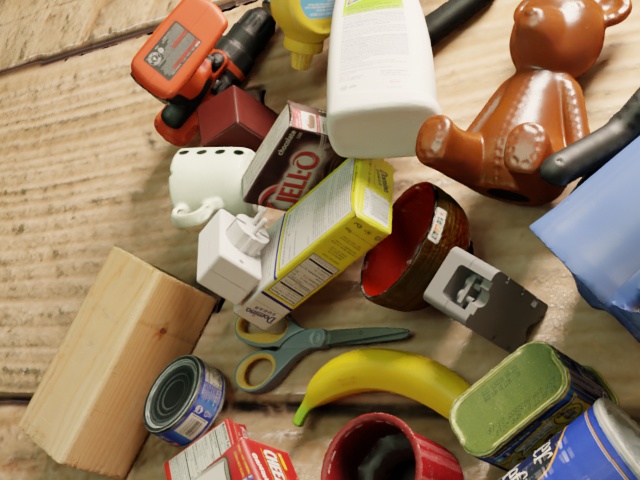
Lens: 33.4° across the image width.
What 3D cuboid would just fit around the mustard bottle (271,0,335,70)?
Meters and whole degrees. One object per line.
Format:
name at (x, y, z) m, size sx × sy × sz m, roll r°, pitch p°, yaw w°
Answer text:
mustard bottle at (-0.005, -0.261, 1.053) m, size 0.058 × 0.096 × 0.192 m, roll 27°, pitch 121°, yaw 31°

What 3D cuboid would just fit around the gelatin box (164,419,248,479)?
gelatin box at (-0.100, 0.221, 0.990) m, size 0.089 × 0.030 × 0.073 m, roll -37°, pitch 49°, yaw 20°

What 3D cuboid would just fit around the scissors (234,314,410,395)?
scissors at (-0.010, 0.109, 0.982) m, size 0.202 × 0.016 × 0.096 m, roll 11°, pitch 78°, yaw 42°

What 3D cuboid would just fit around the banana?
banana at (0.060, 0.126, 0.904) m, size 0.198 × 0.037 × 0.069 m, roll -6°, pitch 82°, yaw 39°

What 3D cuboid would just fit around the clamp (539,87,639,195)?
clamp at (0.232, -0.080, 0.811) m, size 0.039 × 0.120 × 0.171 m, roll 44°, pitch 96°, yaw 22°

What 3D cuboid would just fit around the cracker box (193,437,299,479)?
cracker box at (-0.088, 0.288, 0.843) m, size 0.214 × 0.072 × 0.164 m, roll -43°, pitch 48°, yaw 16°

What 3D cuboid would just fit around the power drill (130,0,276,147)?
power drill at (-0.118, -0.189, 1.112) m, size 0.057 × 0.187 × 0.184 m, roll 37°, pitch 88°, yaw 9°

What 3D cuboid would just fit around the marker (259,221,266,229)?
marker at (-0.100, -0.032, 1.121) m, size 0.121 × 0.020 × 0.020 m, roll 30°, pitch 90°, yaw 44°

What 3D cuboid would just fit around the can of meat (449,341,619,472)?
can of meat at (0.157, 0.127, 0.789) m, size 0.102 × 0.083 × 0.057 m, roll -43°, pitch 48°, yaw 15°

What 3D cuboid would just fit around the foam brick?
foam brick at (-0.082, -0.114, 1.106) m, size 0.053 × 0.078 × 0.051 m, roll -27°, pitch 56°, yaw 27°

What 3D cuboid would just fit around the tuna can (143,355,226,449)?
tuna can at (-0.132, 0.155, 1.031) m, size 0.086 × 0.033 × 0.086 m, roll -33°, pitch 37°, yaw 29°

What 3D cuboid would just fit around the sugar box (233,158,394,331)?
sugar box at (-0.006, 0.001, 0.973) m, size 0.176 × 0.048 × 0.093 m, roll -42°, pitch 27°, yaw 36°

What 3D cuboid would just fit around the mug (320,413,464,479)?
mug at (0.061, 0.201, 0.832) m, size 0.093 × 0.081 × 0.117 m, roll -22°, pitch 57°, yaw 30°

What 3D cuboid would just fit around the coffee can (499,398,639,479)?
coffee can at (0.173, 0.191, 0.732) m, size 0.140 × 0.102 × 0.103 m, roll -43°, pitch 49°, yaw 15°

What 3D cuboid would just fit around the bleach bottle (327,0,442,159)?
bleach bottle at (0.060, -0.187, 0.978) m, size 0.102 × 0.068 × 0.250 m, roll -3°, pitch 51°, yaw 9°

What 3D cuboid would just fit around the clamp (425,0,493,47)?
clamp at (0.075, -0.183, 1.040) m, size 0.165 × 0.036 × 0.210 m, roll 13°, pitch 75°, yaw 43°

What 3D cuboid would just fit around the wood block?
wood block at (-0.204, 0.125, 1.081) m, size 0.090 × 0.090 × 0.206 m, roll 25°, pitch 85°, yaw 43°

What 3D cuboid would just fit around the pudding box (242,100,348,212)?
pudding box at (-0.011, -0.071, 0.992) m, size 0.114 × 0.089 × 0.039 m, roll 124°, pitch 148°, yaw -42°

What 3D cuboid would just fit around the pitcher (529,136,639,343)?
pitcher at (0.278, -0.036, 0.736) m, size 0.243 × 0.144 × 0.149 m, roll -44°, pitch 56°, yaw 10°

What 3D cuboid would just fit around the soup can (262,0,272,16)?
soup can at (-0.010, -0.279, 1.134) m, size 0.069 × 0.068 × 0.102 m, roll 26°, pitch 87°, yaw 44°
